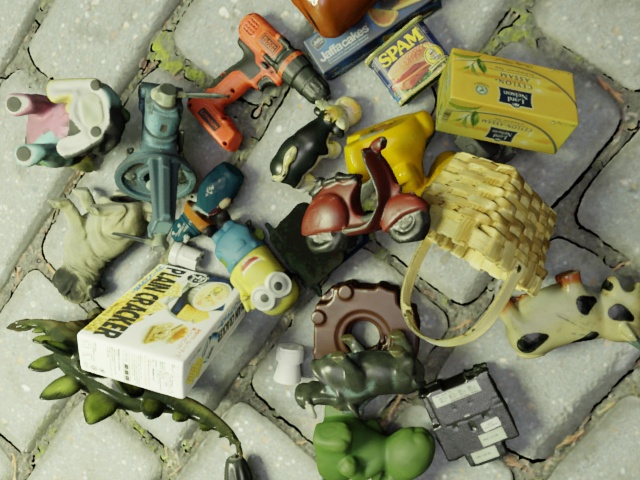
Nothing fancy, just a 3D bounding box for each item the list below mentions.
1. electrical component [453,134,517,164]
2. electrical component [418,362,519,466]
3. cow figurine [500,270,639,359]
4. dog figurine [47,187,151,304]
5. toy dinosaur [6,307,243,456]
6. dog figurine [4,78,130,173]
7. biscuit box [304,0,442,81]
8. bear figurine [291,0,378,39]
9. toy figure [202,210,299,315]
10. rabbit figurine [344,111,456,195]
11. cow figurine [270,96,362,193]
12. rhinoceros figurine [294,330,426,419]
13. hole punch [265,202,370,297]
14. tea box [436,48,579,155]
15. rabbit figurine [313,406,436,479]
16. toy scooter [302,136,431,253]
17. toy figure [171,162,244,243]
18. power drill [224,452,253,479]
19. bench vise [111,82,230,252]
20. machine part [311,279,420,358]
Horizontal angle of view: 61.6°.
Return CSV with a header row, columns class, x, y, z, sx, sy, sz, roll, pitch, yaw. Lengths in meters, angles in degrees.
class,x,y,z,sx,sy,sz,roll,pitch,yaw
electrical component,0.230,-0.146,0.765,0.102,0.078,0.045,52,126,10
electrical component,0.223,0.263,0.796,0.115,0.058,0.134,-24,89,15
cow figurine,0.356,0.107,0.743,0.195,0.085,0.127,-24,85,12
dog figurine,-0.355,0.018,0.896,0.173,0.121,0.190,8,109,15
toy dinosaur,-0.307,0.210,0.836,0.472,0.198,0.105,17,100,13
dog figurine,-0.373,-0.163,0.827,0.192,0.219,0.108,-16,93,-5
biscuit box,0.077,-0.316,0.789,0.203,0.059,0.063,-31,87,13
bear figurine,0.055,-0.363,0.703,0.196,0.120,0.132,-38,74,9
toy figure,-0.103,0.036,0.842,0.180,0.089,0.082,48,113,14
rabbit figurine,0.128,-0.091,0.781,0.162,0.122,0.173,-19,104,3
cow figurine,-0.009,-0.150,0.799,0.068,0.098,0.167,41,101,13
rhinoceros figurine,0.054,0.196,0.771,0.190,0.073,0.112,-15,104,11
hole punch,-0.002,-0.002,0.823,0.142,0.092,0.116,50,131,2
tea box,0.247,-0.185,0.720,0.170,0.068,0.098,11,59,-3
rabbit figurine,0.084,0.323,0.796,0.170,0.121,0.159,0,100,15
toy scooter,0.050,-0.056,0.689,0.184,0.075,0.135,-9,91,34
toy figure,-0.182,-0.054,0.863,0.057,0.064,0.154,32,108,-30
power drill,-0.057,0.462,0.858,0.207,0.086,0.231,1,95,8
bench vise,-0.231,-0.103,0.785,0.223,0.129,0.241,-41,49,45
machine part,0.070,0.146,0.822,0.179,0.056,0.179,1,95,11
